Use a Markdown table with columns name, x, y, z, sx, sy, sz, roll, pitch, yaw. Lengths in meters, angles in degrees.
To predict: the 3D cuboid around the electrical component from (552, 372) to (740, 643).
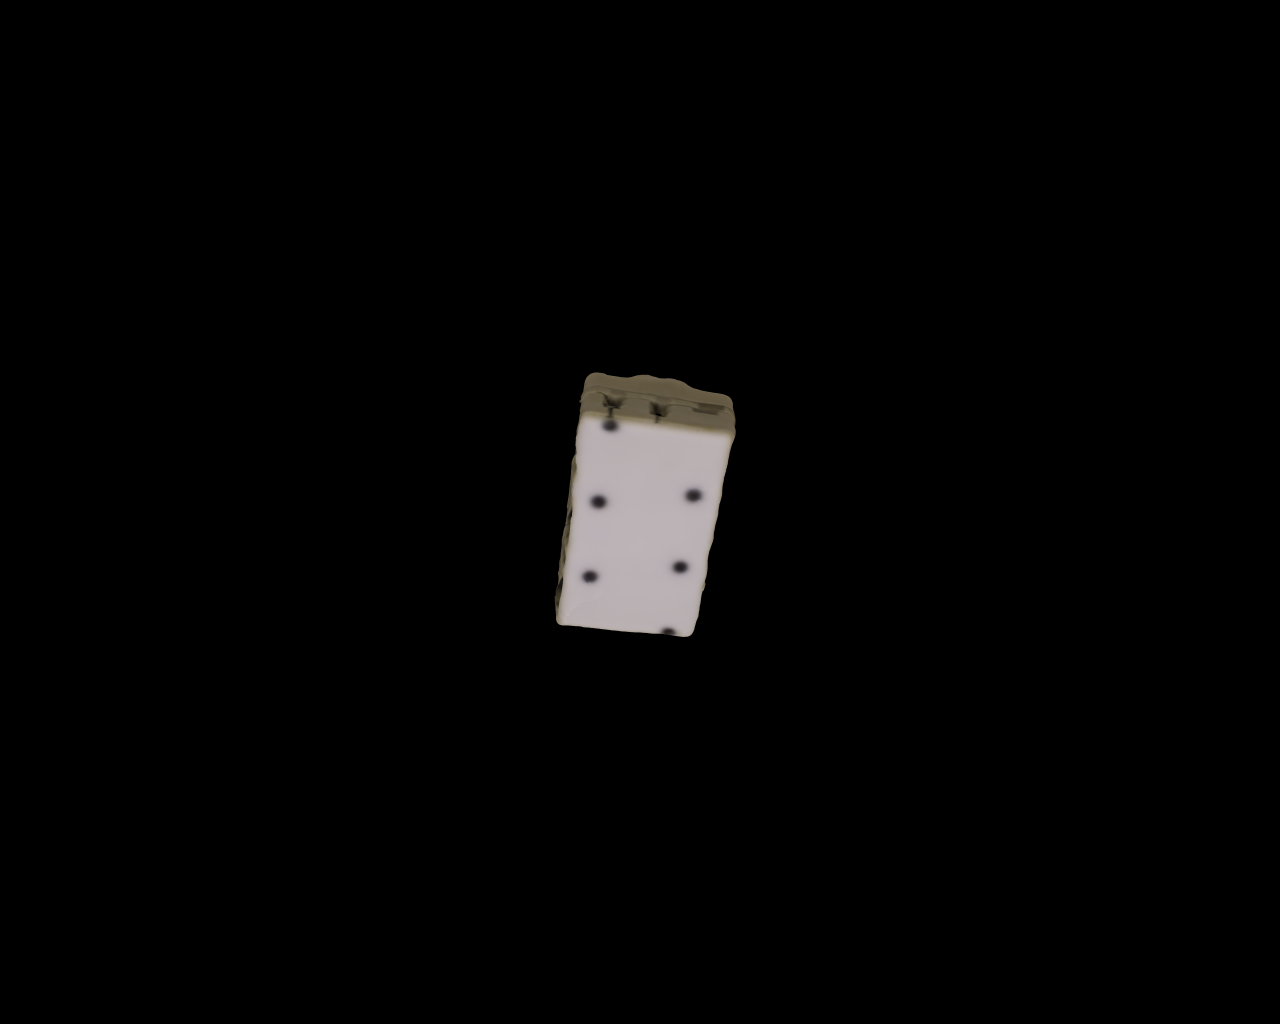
| name | x | y | z | sx | sy | sz | roll | pitch | yaw |
| --- | --- | --- | --- | --- | --- | --- | --- | --- | --- |
| electrical component | 0.001 | -0.003 | 0.650 | 0.089 | 0.150 | 0.062 | 7 | 32 | -5 |
